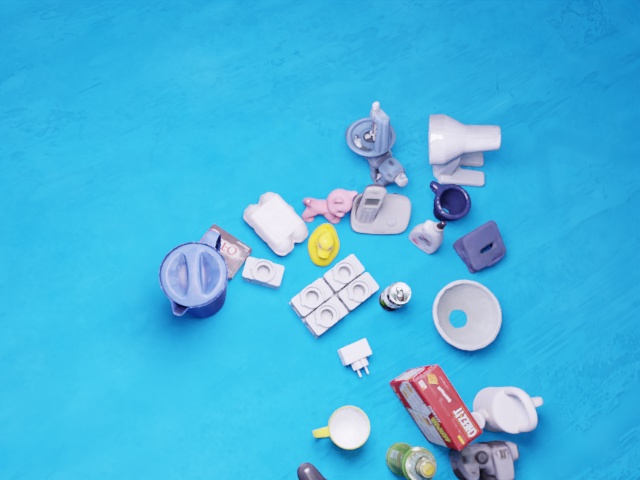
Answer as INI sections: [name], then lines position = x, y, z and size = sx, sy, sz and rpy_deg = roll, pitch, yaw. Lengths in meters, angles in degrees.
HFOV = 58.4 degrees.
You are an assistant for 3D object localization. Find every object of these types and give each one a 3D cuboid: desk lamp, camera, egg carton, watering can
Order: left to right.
[egg carton]
position = -0.104, -0.040, 1.375
size = 0.107, 0.069, 0.150
rpy_deg = -43, 84, -16
[desk lamp]
position = 0.341, -0.224, 1.409
size = 0.203, 0.213, 0.118
rpy_deg = 3, 74, -6
[camera]
position = 0.377, 0.521, 1.267
size = 0.143, 0.100, 0.137
rpy_deg = -5, 75, -9
[watering can]
position = 0.413, 0.379, 1.263
size = 0.173, 0.194, 0.101
rpy_deg = -35, 81, -15

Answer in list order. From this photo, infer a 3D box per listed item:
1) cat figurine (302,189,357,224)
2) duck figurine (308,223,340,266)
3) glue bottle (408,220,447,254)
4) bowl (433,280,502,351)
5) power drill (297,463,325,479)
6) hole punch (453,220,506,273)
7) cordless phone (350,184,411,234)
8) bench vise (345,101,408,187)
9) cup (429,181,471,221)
[cat figurine]
position = 0.024, -0.087, 1.380
size = 0.128, 0.117, 0.067
rpy_deg = 1, 74, -7
[duck figurine]
position = 0.013, 0.005, 1.370
size = 0.077, 0.086, 0.104
rpy_deg = 12, 73, -4
[glue bottle]
position = 0.266, -0.016, 1.363
size = 0.078, 0.173, 0.037
rpy_deg = 35, 73, 3
[bowl]
position = 0.341, 0.183, 1.370
size = 0.167, 0.074, 0.167
rpy_deg = 2, 74, -7
[power drill]
position = 0.014, 0.546, 1.156
size = 0.076, 0.208, 0.229
rpy_deg = -32, 81, -14
[hole punch]
position = 0.403, 0.017, 1.415
size = 0.109, 0.091, 0.101
rpy_deg = -30, 80, -14
[cordless phone]
position = 0.152, -0.081, 1.360
size = 0.147, 0.185, 0.094
rpy_deg = -1, 75, -7
[bench vise]
position = 0.156, -0.236, 1.385
size = 0.207, 0.219, 0.121
rpy_deg = 38, 73, 4
[cup]
position = 0.309, -0.092, 1.431
size = 0.117, 0.095, 0.092
rpy_deg = 44, 74, 6
